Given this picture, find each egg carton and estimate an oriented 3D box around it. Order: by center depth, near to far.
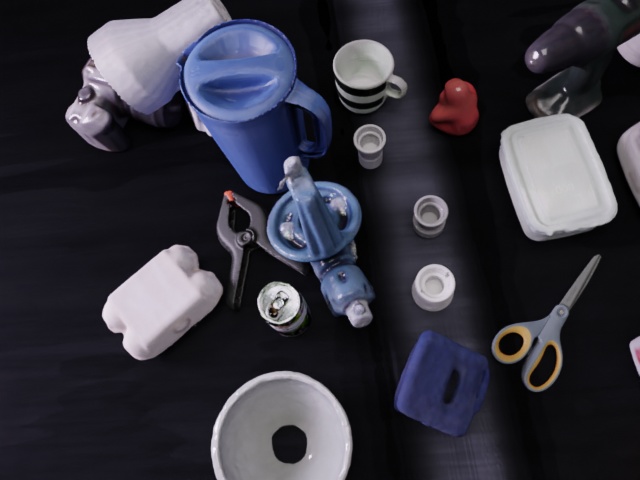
[{"bbox_3d":[-0.209,0.083,0.766,0.150,0.069,0.107,-42,73,-8],"label":"egg carton"}]

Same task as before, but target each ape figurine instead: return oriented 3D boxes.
[{"bbox_3d":[0.190,-0.193,0.804,0.078,0.092,0.076,-27,71,-3],"label":"ape figurine"}]

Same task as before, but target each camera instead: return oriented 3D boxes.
[{"bbox_3d":[-0.285,-0.207,0.853,0.136,0.101,0.143,20,75,12],"label":"camera"}]

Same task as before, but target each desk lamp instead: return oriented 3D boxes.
[{"bbox_3d":[-0.181,-0.241,0.794,0.203,0.214,0.118,-25,71,-2],"label":"desk lamp"}]

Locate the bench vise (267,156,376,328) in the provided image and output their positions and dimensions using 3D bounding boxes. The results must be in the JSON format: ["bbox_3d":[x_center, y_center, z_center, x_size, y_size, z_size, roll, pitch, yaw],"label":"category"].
[{"bbox_3d":[0.015,-0.005,0.693,0.121,0.220,0.207,-42,73,-8],"label":"bench vise"}]

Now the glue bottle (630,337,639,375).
[{"bbox_3d":[0.402,0.132,0.632,0.037,0.173,0.078,-18,71,0],"label":"glue bottle"}]

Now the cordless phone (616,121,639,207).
[{"bbox_3d":[0.454,-0.111,0.700,0.094,0.185,0.147,-16,71,1],"label":"cordless phone"}]

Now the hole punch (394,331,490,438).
[{"bbox_3d":[0.149,0.172,0.689,0.101,0.091,0.109,19,75,12],"label":"hole punch"}]

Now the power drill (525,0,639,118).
[{"bbox_3d":[0.340,-0.233,0.740,0.230,0.208,0.075,-35,72,-6],"label":"power drill"}]

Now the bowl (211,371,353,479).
[{"bbox_3d":[-0.041,0.247,0.693,0.167,0.075,0.167,-2,72,5],"label":"bowl"}]

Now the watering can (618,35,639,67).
[{"bbox_3d":[0.488,-0.328,0.763,0.173,0.194,0.101,-21,71,-1],"label":"watering can"}]
